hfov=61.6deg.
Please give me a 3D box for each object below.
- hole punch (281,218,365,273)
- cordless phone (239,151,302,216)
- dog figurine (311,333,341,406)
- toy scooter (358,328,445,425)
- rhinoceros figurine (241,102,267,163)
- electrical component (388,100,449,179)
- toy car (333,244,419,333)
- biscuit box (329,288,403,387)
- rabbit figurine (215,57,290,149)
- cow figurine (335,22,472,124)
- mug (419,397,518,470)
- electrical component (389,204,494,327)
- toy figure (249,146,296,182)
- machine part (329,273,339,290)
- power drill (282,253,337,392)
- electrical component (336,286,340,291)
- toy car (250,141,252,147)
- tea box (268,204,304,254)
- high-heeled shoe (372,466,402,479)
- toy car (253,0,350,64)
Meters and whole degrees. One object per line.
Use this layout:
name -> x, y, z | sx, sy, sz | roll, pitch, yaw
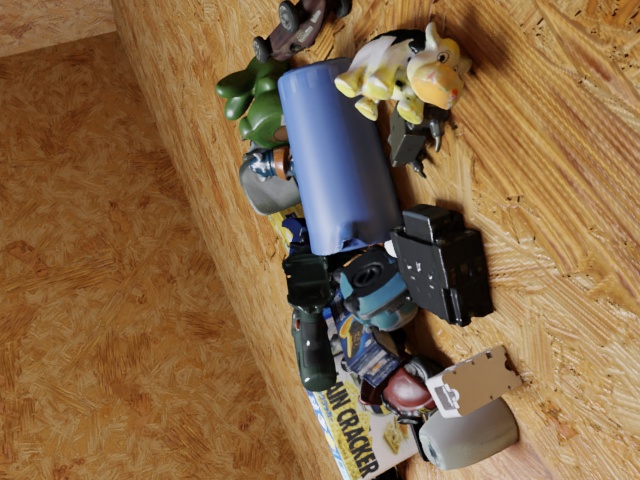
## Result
hole punch -> -0.002, -0.003, 0.918 | 0.116, 0.142, 0.092 | 143, 131, -58
cordless phone -> -0.043, -0.076, 0.902 | 0.184, 0.147, 0.088 | 56, 166, 41
dog figurine -> 0.079, 0.284, 1.073 | 0.172, 0.121, 0.190 | 27, 127, 15
toy scooter -> 0.115, 0.219, 0.825 | 0.075, 0.135, 0.184 | 27, -173, -29
rhinoceros figurine -> -0.091, -0.176, 1.012 | 0.190, 0.112, 0.073 | 108, 156, -45
electrical component -> 0.107, -0.118, 0.604 | 0.102, 0.045, 0.078 | 106, 167, -58
toy car -> 0.090, 0.081, 0.786 | 0.102, 0.109, 0.162 | 57, 176, -23
biscuit box -> 0.066, 0.139, 0.855 | 0.059, 0.063, 0.203 | 38, -167, -20
rabbit figurine -> -0.085, -0.235, 0.887 | 0.121, 0.159, 0.170 | 81, 176, -62
cow figurine -> 0.092, -0.170, 0.529 | 0.068, 0.098, 0.167 | 37, 174, -31
mug -> 0.179, 0.242, 0.696 | 0.110, 0.107, 0.080 | 20, 128, 64
electrical component -> 0.140, 0.024, 0.641 | 0.115, 0.058, 0.134 | 20, 129, 64
toy figure -> -0.037, -0.118, 0.858 | 0.058, 0.155, 0.064 | -49, -35, -63
machine part -> 0.029, 0.096, 1.077 | 0.138, 0.039, 0.084 | 85, 164, -45
power drill -> -0.021, 0.119, 0.903 | 0.232, 0.086, 0.207 | -102, 13, -45
electrical component -> 0.053, 0.128, 1.023 | 0.063, 0.021, 0.093 | 18, 134, 20
toy car -> -0.113, -0.149, 1.175 | 0.201, 0.056, 0.074 | 90, 159, -45
tea box -> -0.044, -0.019, 1.102 | 0.170, 0.068, 0.098 | 60, 160, 27
high-heeled shoe -> 0.138, 0.462, 1.092 | 0.248, 0.086, 0.145 | 38, 144, -29
toy car -> -0.028, -0.283, 0.724 | 0.202, 0.089, 0.053 | 8, 118, 68
